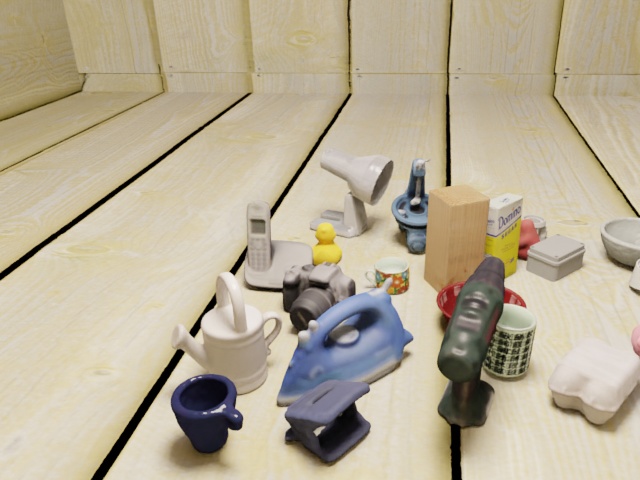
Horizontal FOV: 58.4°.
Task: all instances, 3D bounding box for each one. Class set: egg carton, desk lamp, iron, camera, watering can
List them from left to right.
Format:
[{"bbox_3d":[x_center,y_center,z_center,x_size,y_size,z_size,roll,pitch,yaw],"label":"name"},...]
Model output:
[{"bbox_3d":[-0.146,0.146,0.918,0.100,0.194,0.173,21,34,38],"label":"watering can"},{"bbox_3d":[-0.017,0.106,1.096,0.142,0.101,0.137,10,29,23],"label":"camera"},{"bbox_3d":[0.034,0.160,0.937,0.259,0.141,0.118,-21,32,-34],"label":"iron"},{"bbox_3d":[0.077,-0.119,1.417,0.202,0.214,0.118,12,30,26],"label":"desk lamp"},{"bbox_3d":[0.426,0.213,0.885,0.107,0.069,0.151,22,35,40],"label":"egg carton"}]

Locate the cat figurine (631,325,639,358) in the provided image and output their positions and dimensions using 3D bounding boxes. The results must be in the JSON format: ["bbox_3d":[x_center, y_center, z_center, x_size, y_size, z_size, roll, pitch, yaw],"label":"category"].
[{"bbox_3d":[0.549,0.169,0.912,0.128,0.118,0.067,-4,26,-3],"label":"cat figurine"}]

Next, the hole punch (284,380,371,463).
[{"bbox_3d":[0.009,0.245,0.823,0.100,0.091,0.109,21,34,38],"label":"hole punch"}]

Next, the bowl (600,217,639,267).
[{"bbox_3d":[0.700,0.015,1.262,0.167,0.075,0.167,-1,26,1],"label":"bowl"}]

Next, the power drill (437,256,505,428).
[{"bbox_3d":[0.226,0.159,0.851,0.075,0.208,0.230,10,29,23],"label":"power drill"}]

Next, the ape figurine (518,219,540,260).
[{"bbox_3d":[0.466,-0.006,1.300,0.078,0.092,0.075,-19,31,-30],"label":"ape figurine"}]

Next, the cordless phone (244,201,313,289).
[{"bbox_3d":[-0.089,0.009,1.201,0.147,0.185,0.094,2,27,7],"label":"cordless phone"}]

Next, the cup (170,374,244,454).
[{"bbox_3d":[-0.149,0.256,0.806,0.117,0.095,0.092,17,32,33],"label":"cup"}]

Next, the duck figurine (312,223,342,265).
[{"bbox_3d":[0.012,0.005,1.315,0.077,0.086,0.104,1,27,7],"label":"duck figurine"}]

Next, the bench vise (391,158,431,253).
[{"bbox_3d":[0.218,-0.104,1.371,0.121,0.220,0.207,-9,27,-13],"label":"bench vise"}]
